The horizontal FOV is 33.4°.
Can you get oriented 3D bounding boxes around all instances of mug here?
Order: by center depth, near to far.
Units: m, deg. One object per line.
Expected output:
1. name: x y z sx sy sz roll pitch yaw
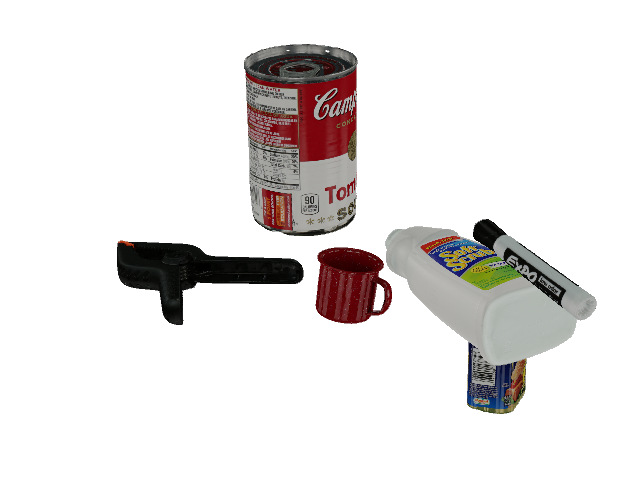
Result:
1. mug: 0.048 0.067 1.486 0.117 0.081 0.093 18 23 27

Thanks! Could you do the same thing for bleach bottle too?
1. bleach bottle: 0.128 0.036 1.012 0.102 0.068 0.251 -14 21 -22

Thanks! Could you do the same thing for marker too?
1. marker: 0.148 0.017 0.758 0.020 0.020 0.121 0 28 -33

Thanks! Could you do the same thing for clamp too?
1. clamp: -0.145 0.034 1.069 0.210 0.036 0.164 11 21 37

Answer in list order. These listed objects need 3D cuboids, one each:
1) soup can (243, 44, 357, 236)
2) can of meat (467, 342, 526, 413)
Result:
1. soup can: -0.011 -0.062 0.656 0.068 0.102 0.068 -1 26 0
2. can of meat: 0.196 0.137 1.179 0.057 0.084 0.102 5 10 22
